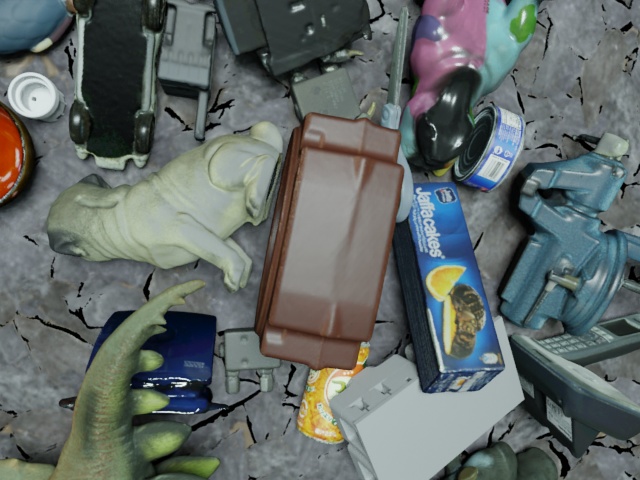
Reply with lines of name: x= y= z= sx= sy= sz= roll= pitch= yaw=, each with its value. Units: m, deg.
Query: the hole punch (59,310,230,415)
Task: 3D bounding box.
hole punch: x=-0.153 y=0.114 z=0.506 sx=0.142 sy=0.116 sz=0.092 roll=7 pitch=84 yaw=-10

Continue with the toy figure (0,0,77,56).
toy figure: x=-0.247 y=-0.223 z=0.497 sx=0.154 sy=0.064 sz=0.058 roll=-29 pitch=58 yaw=-12

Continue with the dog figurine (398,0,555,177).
dog figurine: x=0.128 y=-0.175 z=0.543 sx=0.108 sy=0.192 sz=0.219 roll=14 pitch=125 yaw=-12

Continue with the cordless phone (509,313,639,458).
cordless phone: x=0.306 y=0.133 z=0.559 sx=0.184 sy=0.147 sz=0.088 roll=-18 pitch=104 yaw=-6

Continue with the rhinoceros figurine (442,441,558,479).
rhinoceros figurine: x=0.170 y=0.283 z=0.583 sx=0.190 sy=0.073 sz=0.112 roll=-30 pitch=96 yaw=-6

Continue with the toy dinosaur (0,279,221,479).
toy dinosaur: x=-0.182 y=0.229 z=0.447 sx=0.198 sy=0.105 sz=0.470 roll=3 pitch=121 yaw=-17

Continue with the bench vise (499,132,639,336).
bench vise: x=0.307 y=0.014 z=0.557 sx=0.241 sy=0.129 sz=0.223 roll=23 pitch=97 yaw=8

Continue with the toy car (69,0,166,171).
toy car: x=-0.185 y=-0.161 z=0.493 sx=0.073 sy=0.056 sz=0.201 roll=7 pitch=114 yaw=-15

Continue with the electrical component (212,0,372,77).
electrical component: x=-0.027 y=-0.217 z=0.481 sx=0.134 sy=0.058 sz=0.114 roll=-23 pitch=132 yaw=-6

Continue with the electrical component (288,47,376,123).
electrical component: x=0.012 y=-0.148 z=0.548 sx=0.078 sy=0.045 sz=0.102 roll=-14 pitch=95 yaw=-10

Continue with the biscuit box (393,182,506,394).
biscuit box: x=0.115 y=0.039 z=0.516 sx=0.059 sy=0.062 sz=0.203 roll=-2 pitch=58 yaw=-7

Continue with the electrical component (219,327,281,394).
electrical component: x=-0.073 y=0.113 z=0.561 sx=0.063 sy=0.021 sz=0.094 roll=0 pitch=94 yaw=-9

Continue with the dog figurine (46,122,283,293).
dog figurine: x=-0.143 y=-0.047 z=0.498 sx=0.191 sy=0.121 sz=0.172 roll=18 pitch=77 yaw=-1

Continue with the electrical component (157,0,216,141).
electrical component: x=-0.126 y=-0.157 z=0.513 sx=0.048 sy=0.075 sz=0.119 roll=8 pitch=95 yaw=-10

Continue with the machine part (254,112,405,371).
machine part: x=-0.001 y=-0.001 z=0.476 sx=0.087 sy=0.201 sz=0.201 roll=9 pitch=92 yaw=-7
